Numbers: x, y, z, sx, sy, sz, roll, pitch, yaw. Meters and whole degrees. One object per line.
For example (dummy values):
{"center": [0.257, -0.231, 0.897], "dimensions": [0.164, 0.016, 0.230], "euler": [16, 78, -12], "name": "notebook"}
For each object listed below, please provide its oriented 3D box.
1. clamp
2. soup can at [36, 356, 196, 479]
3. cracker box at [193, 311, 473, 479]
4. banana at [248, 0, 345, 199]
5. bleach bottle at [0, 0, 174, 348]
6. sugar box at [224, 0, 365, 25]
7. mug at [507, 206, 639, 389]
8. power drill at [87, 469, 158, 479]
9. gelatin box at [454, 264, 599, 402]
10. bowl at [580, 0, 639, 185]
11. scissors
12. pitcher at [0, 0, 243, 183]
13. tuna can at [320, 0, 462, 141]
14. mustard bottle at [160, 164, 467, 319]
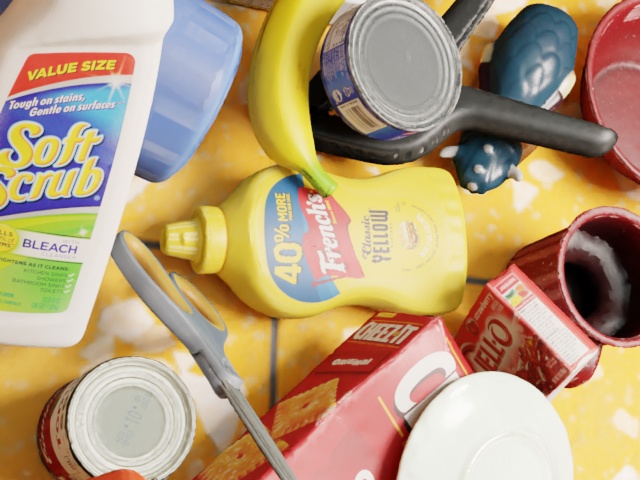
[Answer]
{"center": [0.074, -0.112, 0.707], "dimensions": [0.210, 0.036, 0.164], "euler": [-11, 69, -4], "name": "clamp"}
{"center": [-0.110, 0.101, 0.570], "dimensions": [0.068, 0.102, 0.068], "euler": [5, 75, -21], "name": "soup can"}
{"center": [0.019, 0.168, 0.604], "dimensions": [0.213, 0.072, 0.164], "euler": [-39, 108, -25], "name": "cracker box"}
{"center": [-0.004, -0.124, 0.664], "dimensions": [0.069, 0.037, 0.197], "euler": [21, 72, -21], "name": "banana"}
{"center": [-0.138, -0.063, 0.531], "dimensions": [0.102, 0.251, 0.068], "euler": [10, 31, -18], "name": "bleach bottle"}
{"center": [-0.036, -0.203, 0.710], "dimensions": [0.176, 0.048, 0.093], "euler": [6, 75, -20], "name": "sugar box"}
{"center": [0.173, 0.043, 0.712], "dimensions": [0.093, 0.082, 0.117], "euler": [19, 70, -17], "name": "mug"}
{"center": [-0.103, 0.205, 0.489], "dimensions": [0.184, 0.057, 0.187], "euler": [-22, 117, 5], "name": "power drill"}
{"center": [0.125, 0.068, 0.672], "dimensions": [0.030, 0.089, 0.073], "euler": [-33, 71, -27], "name": "gelatin box"}
{"center": [0.251, -0.099, 0.794], "dimensions": [0.162, 0.055, 0.162], "euler": [5, 75, -21], "name": "bowl"}
{"center": [-0.050, 0.072, 0.586], "dimensions": [0.016, 0.096, 0.202], "euler": [-43, 68, 5], "name": "scissors"}
{"center": [-0.166, -0.140, 0.598], "dimensions": [0.242, 0.145, 0.149], "euler": [27, 113, -18], "name": "pitcher"}
{"center": [0.043, -0.104, 0.645], "dimensions": [0.086, 0.034, 0.086], "euler": [6, 78, -33], "name": "tuna can"}
{"center": [-0.004, 0.001, 0.664], "dimensions": [0.191, 0.058, 0.096], "euler": [1, 82, -22], "name": "mustard bottle"}
